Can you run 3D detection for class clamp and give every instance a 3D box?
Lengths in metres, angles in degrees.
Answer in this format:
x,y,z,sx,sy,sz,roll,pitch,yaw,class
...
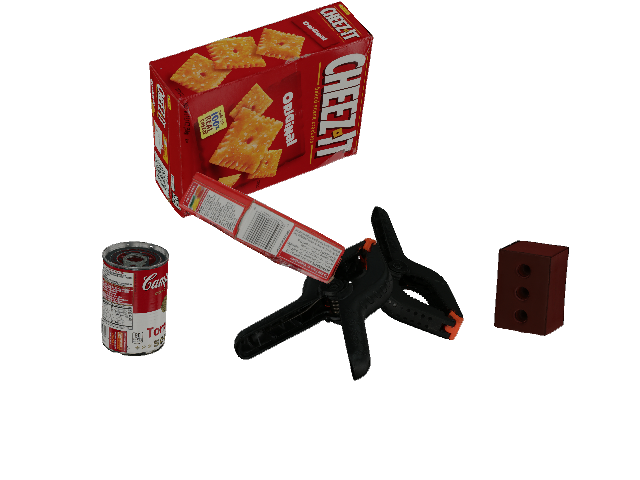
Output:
x,y,z,sx,sy,sz,roll,pitch,yaw,class
0.020,0.058,0.907,0.120,0.039,0.171,19,45,30,clamp
0.073,0.043,1.227,0.164,0.036,0.210,-17,49,-37,clamp

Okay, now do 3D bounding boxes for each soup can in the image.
x,y,z,sx,sy,sz,roll,pitch,yaw,class
-0.194,0.061,1.111,0.068,0.102,0.068,5,21,-2,soup can

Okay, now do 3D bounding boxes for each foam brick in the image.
x,y,z,sx,sy,sz,roll,pitch,yaw,class
0.197,0.044,0.997,0.053,0.078,0.051,8,15,30,foam brick

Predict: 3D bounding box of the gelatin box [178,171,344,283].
x,y,z,sx,sy,sz,roll,pitch,yaw,class
-0.038,-0.008,0.702,0.089,0.030,0.073,27,0,-40,gelatin box

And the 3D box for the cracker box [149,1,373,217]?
x,y,z,sx,sy,sz,roll,pitch,yaw,class
-0.059,-0.128,1.063,0.213,0.072,0.164,-22,-35,-23,cracker box
